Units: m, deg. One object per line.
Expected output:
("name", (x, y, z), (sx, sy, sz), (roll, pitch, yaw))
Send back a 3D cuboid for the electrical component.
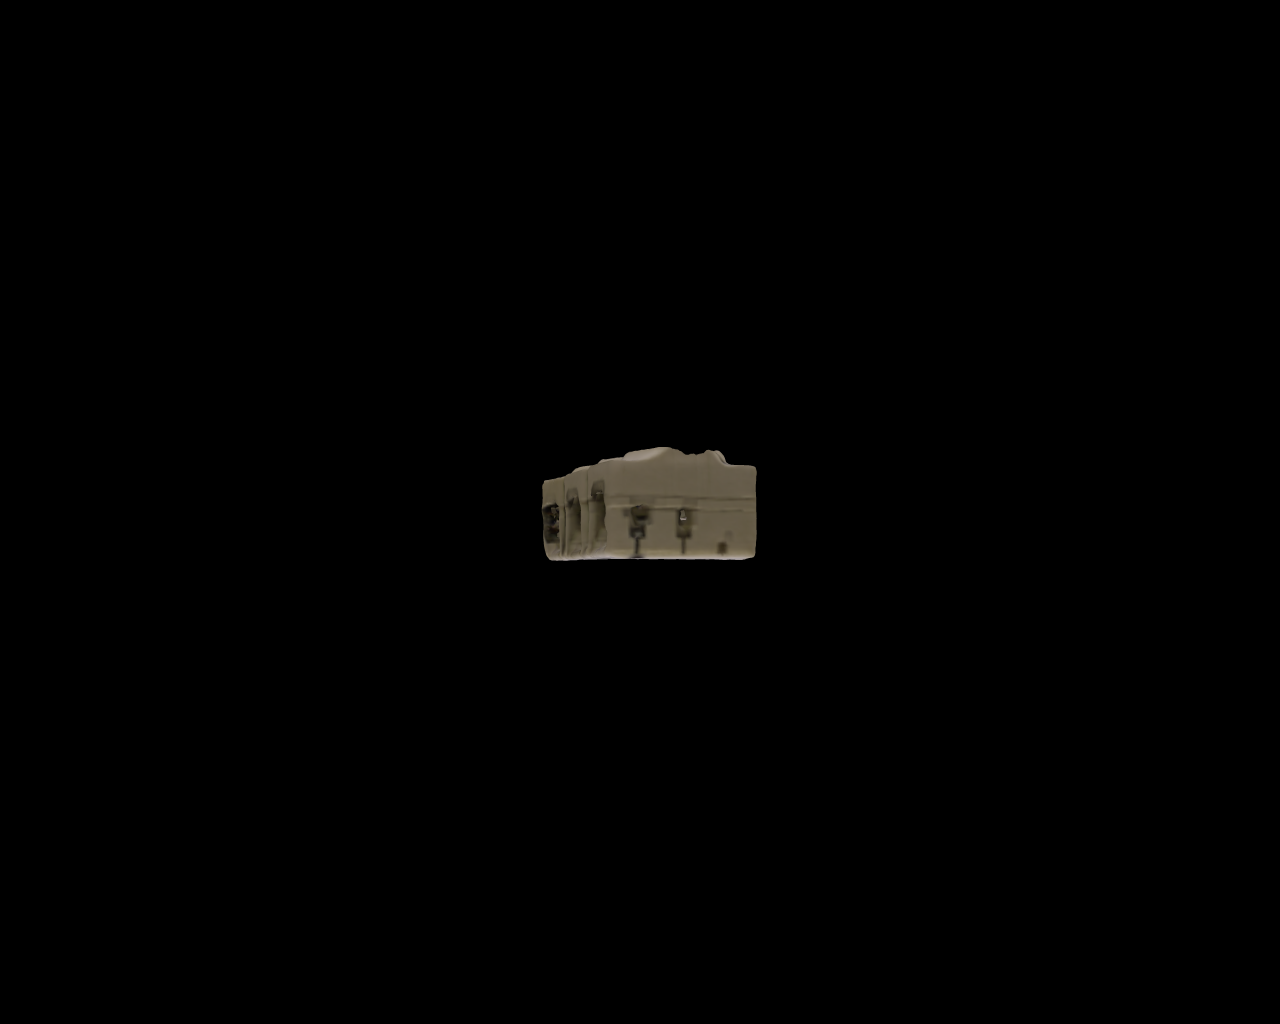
("electrical component", (0.001, -0.003, 0.650), (0.089, 0.061, 0.150), (1, -2, -19))
